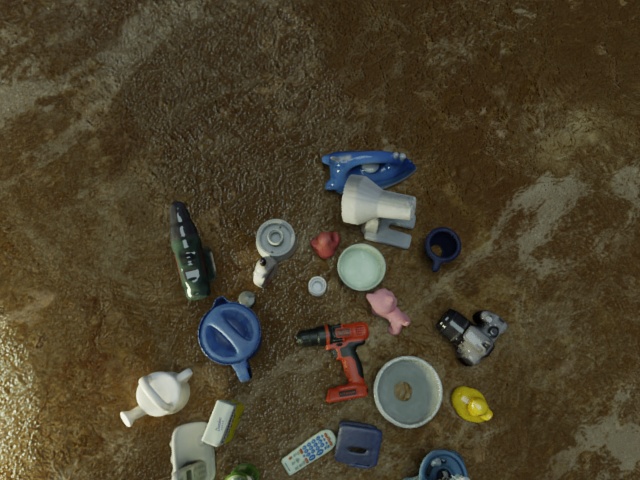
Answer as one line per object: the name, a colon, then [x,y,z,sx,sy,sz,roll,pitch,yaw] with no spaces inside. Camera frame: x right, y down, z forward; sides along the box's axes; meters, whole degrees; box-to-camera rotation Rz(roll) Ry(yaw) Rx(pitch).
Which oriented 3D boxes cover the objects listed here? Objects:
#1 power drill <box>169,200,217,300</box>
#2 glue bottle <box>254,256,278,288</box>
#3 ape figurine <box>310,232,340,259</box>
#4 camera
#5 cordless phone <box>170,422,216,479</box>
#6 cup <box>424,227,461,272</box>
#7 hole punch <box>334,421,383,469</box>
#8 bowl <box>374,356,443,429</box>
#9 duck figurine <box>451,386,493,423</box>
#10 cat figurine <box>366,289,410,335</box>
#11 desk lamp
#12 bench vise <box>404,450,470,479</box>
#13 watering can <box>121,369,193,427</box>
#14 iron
power drill: [-0.308,0.038,1.383,0.075,0.208,0.229,-15,77,-5]
glue bottle: [-0.136,0.069,1.400,0.037,0.173,0.078,28,77,5]
ape figurine: [0.013,0.005,1.463,0.078,0.092,0.076,2,76,-1]
camera: [0.370,0.221,1.418,0.136,0.101,0.143,40,78,7]
cordless phone: [-0.295,0.490,1.284,0.094,0.185,0.147,-10,77,-4]
cup: [0.302,0.034,1.465,0.091,0.095,0.118,18,76,3]
hole punch: [0.091,0.484,1.348,0.108,0.091,0.101,8,76,0]
bowl: [0.208,0.367,1.390,0.167,0.075,0.167,1,76,-2]
duck figurine: [0.370,0.398,1.382,0.104,0.086,0.077,39,78,7]
cat figurine: [0.172,0.170,1.415,0.067,0.118,0.127,-43,81,-11]
desk lamp: [0.151,-0.072,1.424,0.203,0.213,0.118,14,76,2]
bench vise: [0.257,0.561,1.269,0.121,0.220,0.207,39,78,8]
watering can: [-0.370,0.358,1.309,0.101,0.194,0.173,29,77,5]
iron: [0.138,-0.199,1.492,0.258,0.141,0.118,-6,76,-4]
